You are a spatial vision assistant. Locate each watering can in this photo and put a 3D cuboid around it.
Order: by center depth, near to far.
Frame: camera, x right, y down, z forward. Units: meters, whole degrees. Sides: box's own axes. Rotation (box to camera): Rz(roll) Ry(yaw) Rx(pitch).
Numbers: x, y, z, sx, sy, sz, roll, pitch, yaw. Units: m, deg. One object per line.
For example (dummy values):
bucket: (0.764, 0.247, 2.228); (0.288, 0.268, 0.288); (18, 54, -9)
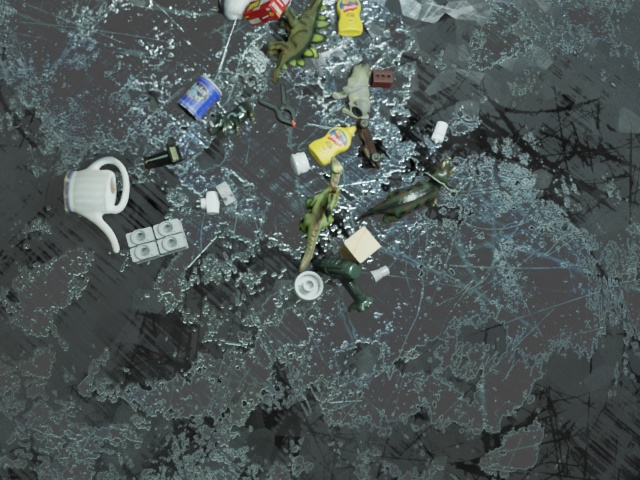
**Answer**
watering can: (-0.790, -0.127, 1.812); (0.224, 0.103, 0.351); (0, 78, -2)

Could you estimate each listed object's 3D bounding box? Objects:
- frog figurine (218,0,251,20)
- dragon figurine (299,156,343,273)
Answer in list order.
frog figurine: (-0.313, -0.926, 1.997); (0.160, 0.124, 0.135); (-6, 113, -13)
dragon figurine: (0.005, -0.090, 1.784); (0.122, 0.240, 0.415); (15, 77, -5)
